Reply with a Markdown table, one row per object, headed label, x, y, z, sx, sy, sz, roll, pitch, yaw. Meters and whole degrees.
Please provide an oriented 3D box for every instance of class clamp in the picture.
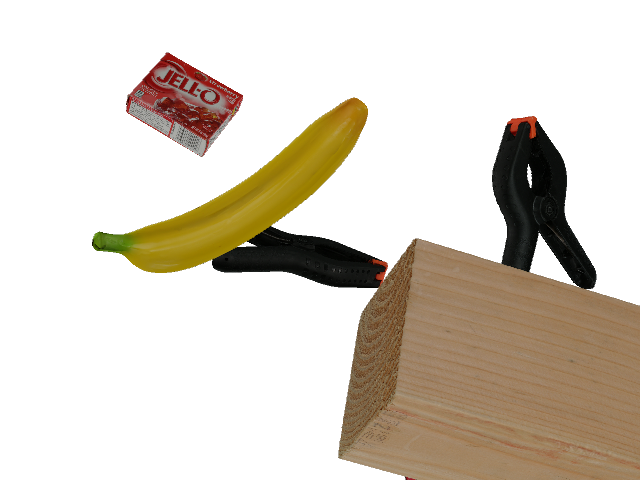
| label | x | y | z | sx | sy | sz | roll | pitch | yaw |
| --- | --- | --- | --- | --- | --- | --- | --- | --- | --- |
| clamp | 0.181 | -0.018 | 0.928 | 0.120 | 0.171 | 0.039 | -26 | 12 | -40 |
| clamp | -0.028 | 0.018 | 1.161 | 0.210 | 0.036 | 0.164 | 16 | 18 | -6 |

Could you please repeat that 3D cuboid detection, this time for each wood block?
| label | x | y | z | sx | sy | sz | roll | pitch | yaw |
| --- | --- | --- | --- | --- | --- | --- | --- | --- | --- |
| wood block | 0.124 | 0.084 | 0.549 | 0.206 | 0.090 | 0.090 | 17 | -34 | -9 |

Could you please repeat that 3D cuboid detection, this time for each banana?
| label | x | y | z | sx | sy | sz | roll | pitch | yaw |
| --- | --- | --- | --- | --- | --- | --- | --- | --- | --- |
| banana | -0.050 | -0.027 | 0.709 | 0.198 | 0.037 | 0.069 | -30 | -19 | -1 |

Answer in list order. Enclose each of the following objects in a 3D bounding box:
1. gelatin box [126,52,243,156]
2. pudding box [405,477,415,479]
| label | x | y | z | sx | sy | sz | roll | pitch | yaw |
| --- | --- | --- | --- | --- | --- | --- | --- | --- | --- |
| gelatin box | -0.131 | -0.132 | 1.026 | 0.089 | 0.073 | 0.030 | 31 | -38 | 2 |
| pudding box | 0.077 | 0.122 | 0.764 | 0.039 | 0.113 | 0.090 | -3 | -42 | 5 |
